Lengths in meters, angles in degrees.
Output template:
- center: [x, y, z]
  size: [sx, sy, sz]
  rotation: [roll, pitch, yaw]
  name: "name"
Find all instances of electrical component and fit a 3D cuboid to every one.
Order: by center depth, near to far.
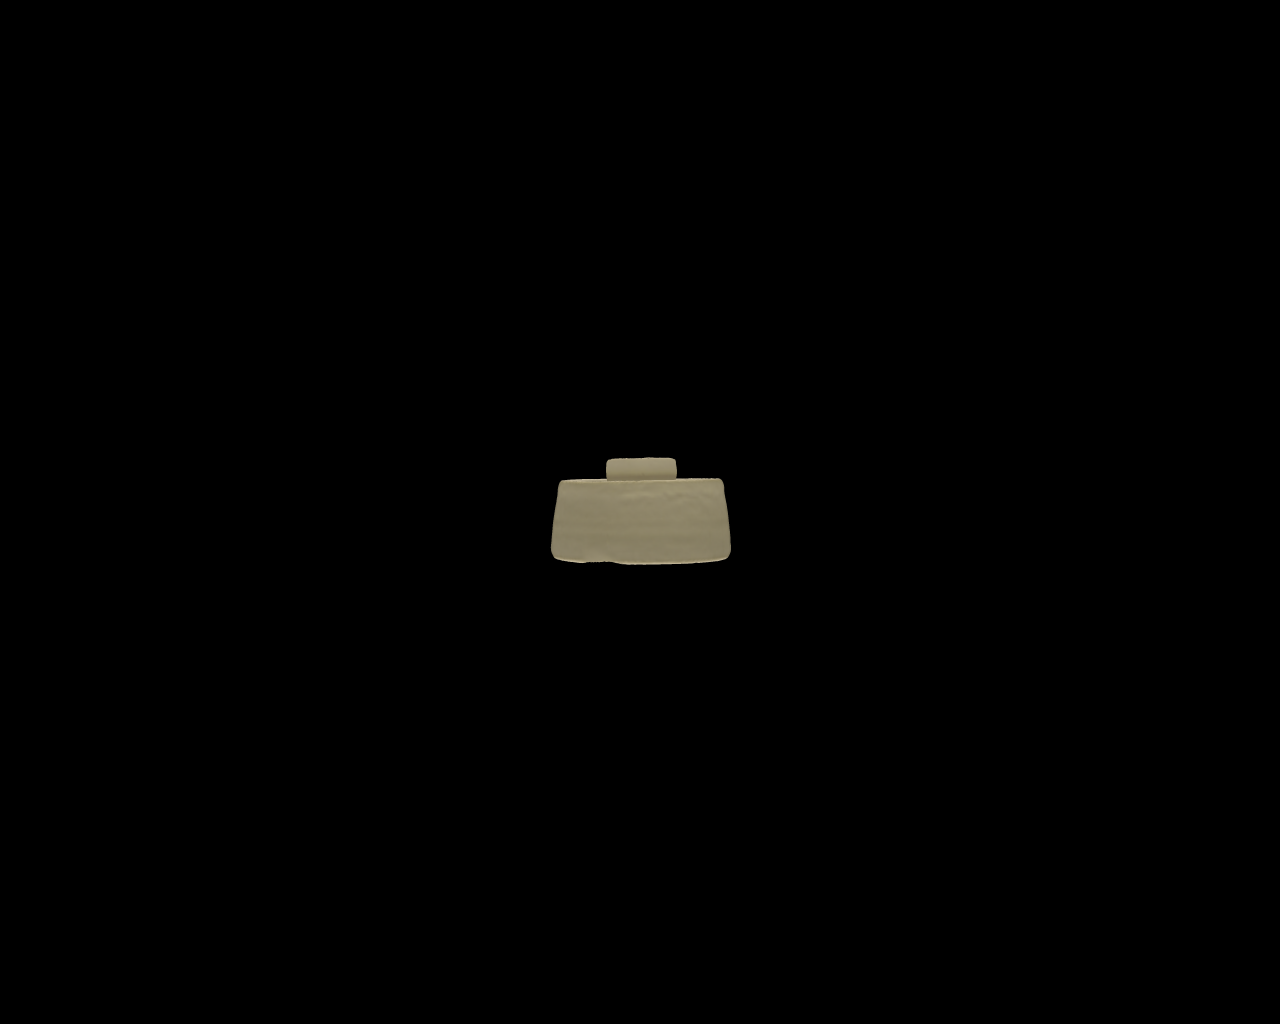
- center: [0.001, -0.003, 0.650]
  size: [0.108, 0.060, 0.108]
  rotation: [0, 2, 0]
  name: "electrical component"
